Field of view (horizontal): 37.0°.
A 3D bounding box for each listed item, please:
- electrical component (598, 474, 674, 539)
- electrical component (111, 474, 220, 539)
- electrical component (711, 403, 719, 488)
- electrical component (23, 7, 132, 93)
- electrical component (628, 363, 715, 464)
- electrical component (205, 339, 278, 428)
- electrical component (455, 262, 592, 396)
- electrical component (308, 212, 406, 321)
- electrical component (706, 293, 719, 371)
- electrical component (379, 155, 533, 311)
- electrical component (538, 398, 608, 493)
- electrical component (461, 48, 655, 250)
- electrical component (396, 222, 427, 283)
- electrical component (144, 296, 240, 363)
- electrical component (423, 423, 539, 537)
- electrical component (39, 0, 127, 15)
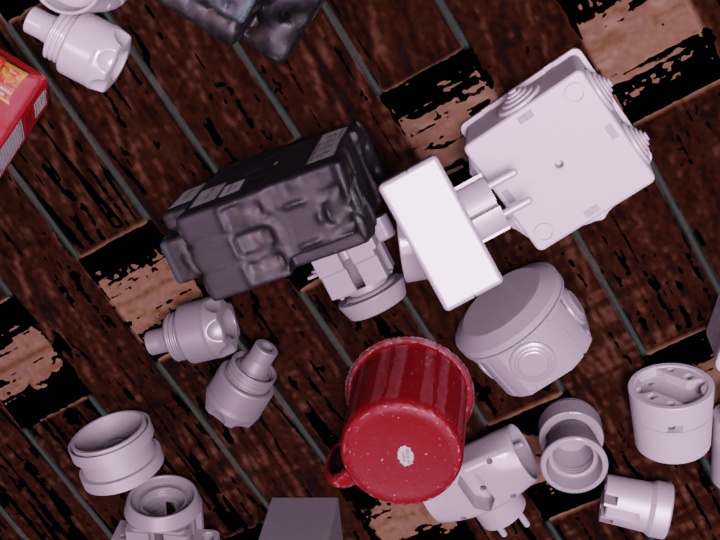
[{"bbox_3d":[0.195,0.166,0.762,0.046,0.040,0.040,11,115,9],"label":"electrical component"},{"bbox_3d":[-0.146,0.192,0.808,0.078,0.058,0.057,3,117,7],"label":"electrical component"},{"bbox_3d":[0.260,0.106,0.724,0.043,0.043,0.081,-3,113,8],"label":"electrical component"},{"bbox_3d":[-0.178,-0.142,0.670,0.062,0.043,0.043,27,114,-4],"label":"electrical component"},{"bbox_3d":[0.209,0.097,0.721,0.055,0.055,0.047,-5,117,10],"label":"electrical component"},{"bbox_3d":[-0.079,0.077,0.755,0.043,0.043,0.062,30,113,-6],"label":"electrical component"},{"bbox_3d":[0.106,0.038,0.694,0.080,0.080,0.051,-35,110,20],"label":"electrical component"},{"bbox_3d":[0.000,0.000,0.710,0.066,0.048,0.055,-23,101,17],"label":"electrical component"},{"bbox_3d":[0.288,0.018,0.674,0.109,0.056,0.108,12,115,2],"label":"electrical component"},{"bbox_3d":[0.064,-0.032,0.634,0.076,0.047,0.083,-29,95,6],"label":"electrical component"},{"bbox_3d":[0.145,0.119,0.738,0.045,0.055,0.045,3,114,6],"label":"electrical component"},{"bbox_3d":[0.121,-0.072,0.659,0.100,0.048,0.099,-33,106,20],"label":"electrical component"},{"bbox_3d":[0.050,-0.022,0.689,0.047,0.055,0.055,-7,113,7],"label":"electrical component"},{"bbox_3d":[-0.118,0.044,0.745,0.062,0.043,0.043,-14,111,14],"label":"electrical component"},{"bbox_3d":[0.093,0.158,0.769,0.077,0.043,0.079,-29,108,18],"label":"electrical component"},{"bbox_3d":[-0.156,-0.194,0.625,0.043,0.077,0.079,12,115,2],"label":"electrical component"}]
